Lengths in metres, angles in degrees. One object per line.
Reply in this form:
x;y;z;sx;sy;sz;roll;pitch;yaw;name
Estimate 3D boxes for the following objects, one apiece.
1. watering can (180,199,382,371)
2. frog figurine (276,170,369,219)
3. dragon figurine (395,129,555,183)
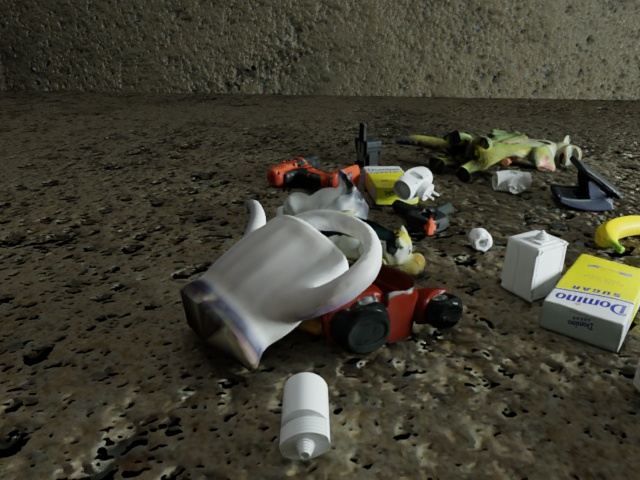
-0.073;0.032;0.640;0.227;0.102;0.349;-39;28;-21;watering can
0.003;-0.047;0.934;0.159;0.121;0.140;-35;32;6;frog figurine
0.413;-0.245;1.342;0.244;0.120;0.415;-16;30;-29;dragon figurine
